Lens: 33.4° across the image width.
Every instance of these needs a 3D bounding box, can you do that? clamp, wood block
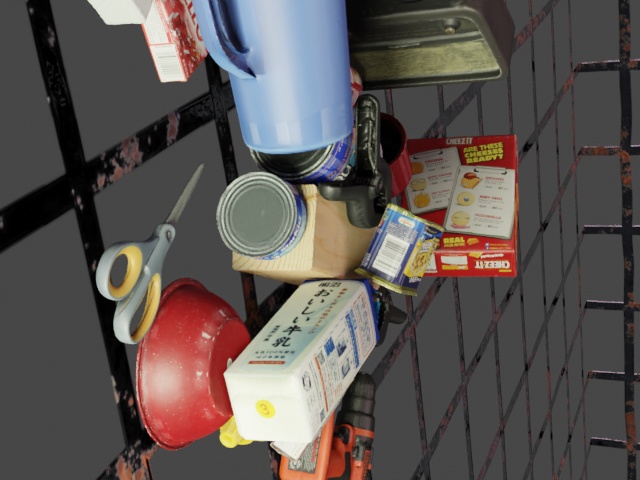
[{"bbox_3d":[0.041,-0.056,1.109,0.120,0.039,0.171,-56,150,-25],"label":"clamp"},{"bbox_3d":[-0.008,0.001,1.169,0.205,0.091,0.090,20,72,-66],"label":"wood block"},{"bbox_3d":[0.082,0.091,1.461,0.209,0.036,0.164,-63,146,-53],"label":"clamp"}]

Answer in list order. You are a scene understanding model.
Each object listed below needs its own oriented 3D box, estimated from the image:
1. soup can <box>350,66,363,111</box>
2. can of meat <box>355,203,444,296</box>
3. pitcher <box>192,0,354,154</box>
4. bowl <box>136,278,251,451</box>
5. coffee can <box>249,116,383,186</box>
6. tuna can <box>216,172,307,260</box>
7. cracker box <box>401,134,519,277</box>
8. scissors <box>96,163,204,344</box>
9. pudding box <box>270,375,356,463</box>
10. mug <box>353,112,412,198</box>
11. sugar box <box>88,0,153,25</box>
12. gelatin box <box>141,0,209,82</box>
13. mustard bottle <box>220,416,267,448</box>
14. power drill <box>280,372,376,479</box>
[{"bbox_3d":[-0.001,-0.181,1.199,0.102,0.069,0.068,19,74,-66],"label":"soup can"},{"bbox_3d":[0.089,0.011,1.166,0.084,0.057,0.102,-65,160,3],"label":"can of meat"},{"bbox_3d":[-0.042,-0.205,0.983,0.145,0.149,0.243,-116,-163,-70],"label":"pitcher"},{"bbox_3d":[-0.106,0.116,0.991,0.162,0.055,0.162,1,90,-67],"label":"bowl"},{"bbox_3d":[-0.002,-0.100,1.158,0.140,0.103,0.103,22,72,-66],"label":"coffee can"},{"bbox_3d":[-0.057,-0.023,1.056,0.033,0.086,0.086,18,75,-68],"label":"tuna can"},{"bbox_3d":[0.201,-0.049,1.534,0.072,0.164,0.213,73,21,-51],"label":"cracker box"},{"bbox_3d":[-0.147,-0.008,0.932,0.096,0.016,0.201,57,40,-54],"label":"scissors"},{"bbox_3d":[-0.006,0.183,1.164,0.113,0.039,0.090,-57,174,-2],"label":"pudding box"},{"bbox_3d":[0.063,-0.094,1.353,0.117,0.093,0.081,-48,150,-11],"label":"mug"},{"bbox_3d":[-0.152,-0.272,0.861,0.093,0.048,0.176,55,46,-55],"label":"sugar box"},{"bbox_3d":[-0.127,-0.196,0.946,0.073,0.030,0.089,-64,148,-46],"label":"gelatin box"},{"bbox_3d":[-0.054,0.152,1.110,0.191,0.058,0.096,-51,151,-55],"label":"mustard bottle"},{"bbox_3d":[0.019,0.240,1.295,0.187,0.057,0.184,37,58,-63],"label":"power drill"}]
